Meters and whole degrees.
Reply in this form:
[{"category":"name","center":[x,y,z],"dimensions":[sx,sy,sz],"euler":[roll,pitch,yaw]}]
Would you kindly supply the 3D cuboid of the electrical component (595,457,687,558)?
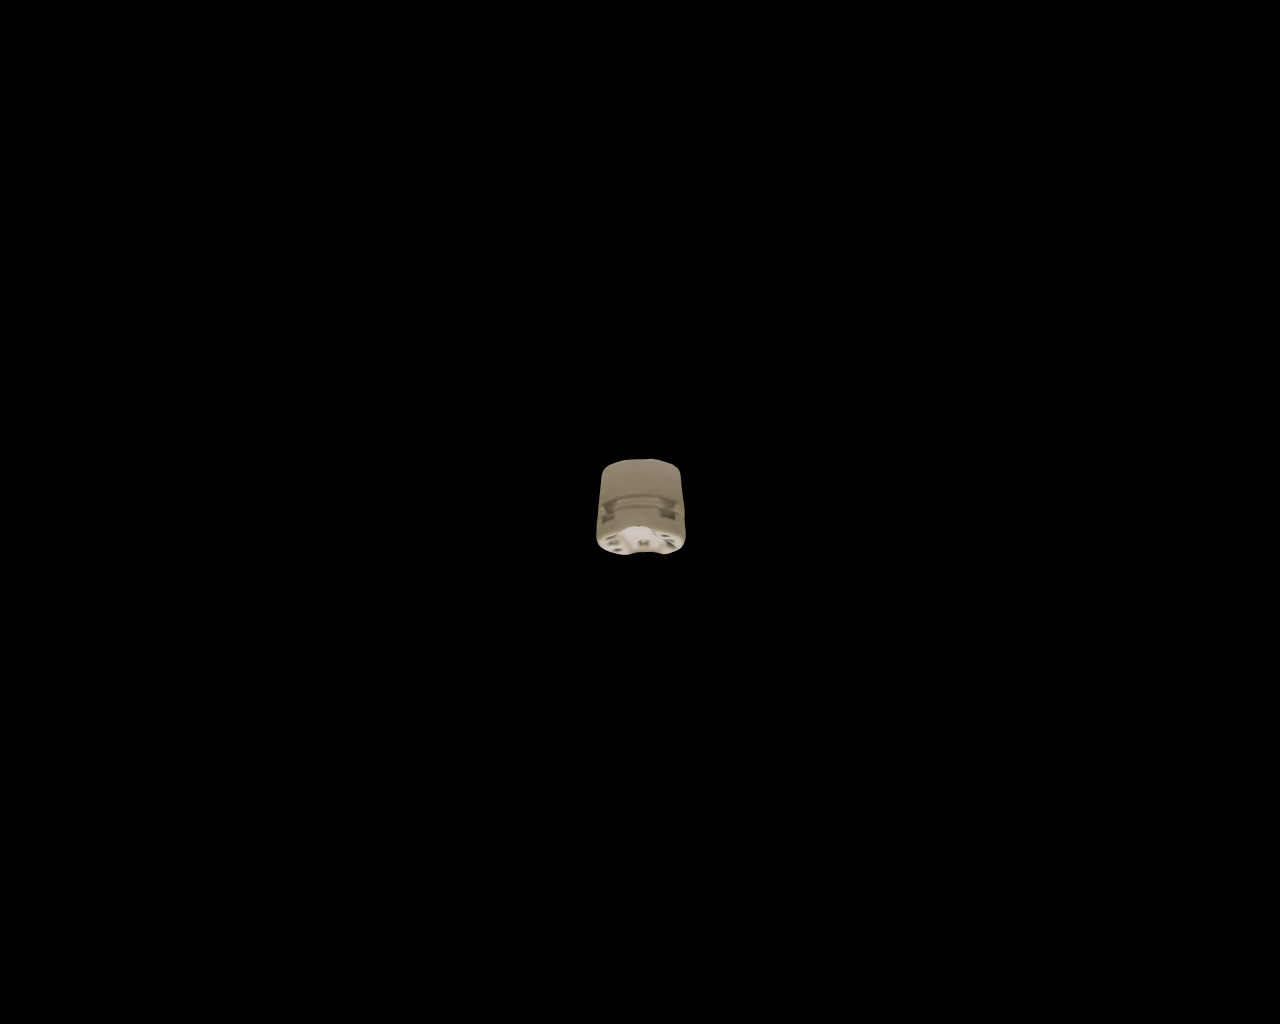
[{"category":"electrical component","center":[0.001,-0.003,0.650],"dimensions":[0.055,0.047,0.055],"euler":[0,-20,0]}]
